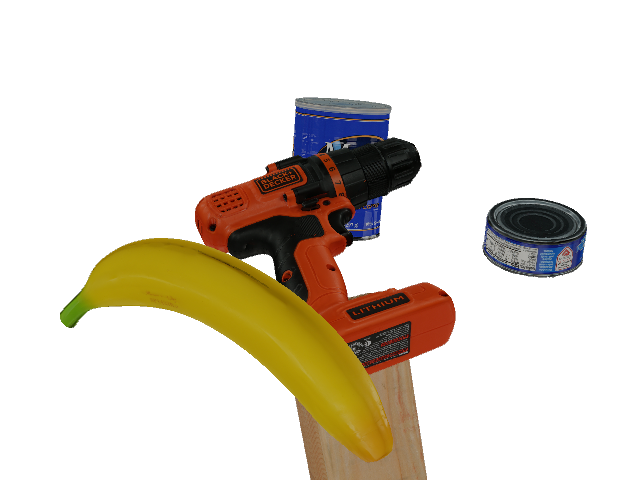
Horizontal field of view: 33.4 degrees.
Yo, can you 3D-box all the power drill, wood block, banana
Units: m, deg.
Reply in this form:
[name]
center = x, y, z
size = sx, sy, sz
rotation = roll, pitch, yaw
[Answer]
[power drill]
center = 0.021, 0.006, 0.775
size = 0.184, 0.057, 0.188
rotation = -21, 47, -14
[wood block]
center = 0.033, 0.164, 0.945
size = 0.090, 0.206, 0.091
rotation = -14, 19, -13
[banana]
center = -0.045, 0.043, 0.543
size = 0.198, 0.070, 0.037
rotation = 21, 25, 22

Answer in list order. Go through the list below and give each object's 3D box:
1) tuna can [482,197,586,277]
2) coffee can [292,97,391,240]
[tuna can]
center = 0.183, -0.004, 0.912
size = 0.086, 0.034, 0.086
rotation = 1, 28, -1
[coffee can]
center = 0.019, -0.078, 1.147
size = 0.103, 0.140, 0.103
rotation = 4, 12, -1
